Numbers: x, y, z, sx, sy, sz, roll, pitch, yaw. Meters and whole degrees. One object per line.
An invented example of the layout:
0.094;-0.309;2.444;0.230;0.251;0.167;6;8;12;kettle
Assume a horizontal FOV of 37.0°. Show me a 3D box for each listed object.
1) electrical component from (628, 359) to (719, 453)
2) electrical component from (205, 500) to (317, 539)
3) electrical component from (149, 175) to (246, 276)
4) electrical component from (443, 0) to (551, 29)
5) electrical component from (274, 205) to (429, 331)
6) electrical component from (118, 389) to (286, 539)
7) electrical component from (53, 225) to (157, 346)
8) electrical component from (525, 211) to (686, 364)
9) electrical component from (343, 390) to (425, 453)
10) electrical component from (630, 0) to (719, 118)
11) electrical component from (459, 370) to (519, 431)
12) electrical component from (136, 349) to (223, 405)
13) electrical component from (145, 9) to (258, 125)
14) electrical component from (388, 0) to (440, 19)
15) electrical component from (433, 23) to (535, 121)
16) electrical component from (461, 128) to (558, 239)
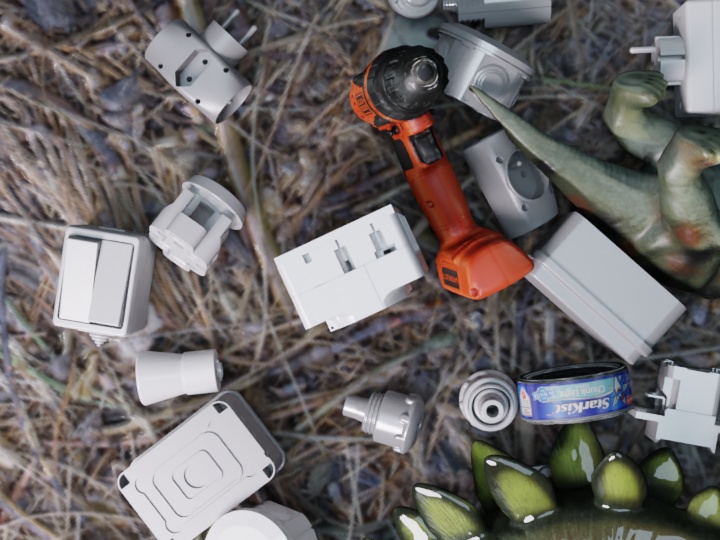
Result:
0.253;0.104;0.837;0.081;0.042;0.063;10;90;3;electrical component
-0.076;0.219;0.827;0.080;0.051;0.080;2;94;25;electrical component
-0.127;-0.037;0.844;0.058;0.078;0.057;35;72;-1;electrical component
0.105;-0.209;0.832;0.081;0.043;0.043;-4;92;4;electrical component
0.000;0.000;0.796;0.089;0.150;0.061;-25;90;5;electrical component
-0.125;0.158;0.859;0.113;0.057;0.078;-38;89;5;electrical component
-0.204;0.014;0.856;0.062;0.061;0.096;9;93;4;electrical component
0.181;0.014;0.820;0.113;0.078;0.057;42;92;1;electrical component
0.018;0.115;0.854;0.062;0.048;0.048;16;94;10;electrical component
0.245;-0.160;0.822;0.076;0.047;0.083;-2;92;4;electrical component
0.102;0.105;0.837;0.048;0.062;0.048;0;92;4;electrical component
-0.144;0.084;0.866;0.065;0.044;0.044;-6;92;0;electrical component
-0.115;-0.170;0.850;0.077;0.043;0.079;43;95;1;electrical component
0.042;-0.213;0.823;0.040;0.078;0.040;-1;105;-3;electrical component
0.088;-0.151;0.819;0.080;0.080;0.051;28;99;2;electrical component
0.128;-0.075;0.831;0.079;0.044;0.077;-32;96;-33;electrical component
